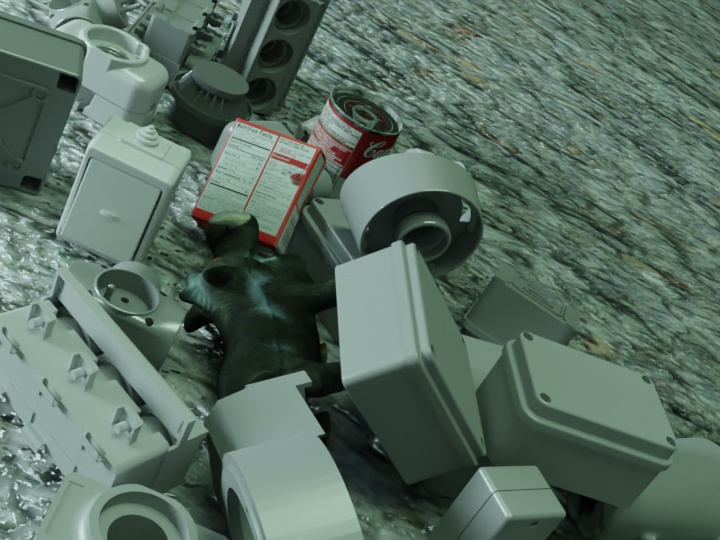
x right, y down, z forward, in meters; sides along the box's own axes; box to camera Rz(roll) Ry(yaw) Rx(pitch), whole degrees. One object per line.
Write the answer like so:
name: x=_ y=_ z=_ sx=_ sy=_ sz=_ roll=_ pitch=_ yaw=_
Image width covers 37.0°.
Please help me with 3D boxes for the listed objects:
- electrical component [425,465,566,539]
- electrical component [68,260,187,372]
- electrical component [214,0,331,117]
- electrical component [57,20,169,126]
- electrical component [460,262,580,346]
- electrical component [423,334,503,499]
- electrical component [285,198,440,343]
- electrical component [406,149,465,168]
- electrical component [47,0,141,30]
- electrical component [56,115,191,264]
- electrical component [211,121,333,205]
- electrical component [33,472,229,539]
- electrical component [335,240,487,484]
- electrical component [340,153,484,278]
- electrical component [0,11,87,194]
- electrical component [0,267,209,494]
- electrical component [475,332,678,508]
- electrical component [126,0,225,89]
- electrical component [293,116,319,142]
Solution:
electrical component: x=0.084 y=0.170 z=0.632 sx=0.047 sy=0.083 sz=0.075 roll=6 pitch=38 yaw=-35
electrical component: x=-0.150 y=0.020 z=0.689 sx=0.077 sy=0.044 sz=0.079 roll=26 pitch=31 yaw=-8
electrical component: x=-0.091 y=-0.215 z=1.011 sx=0.079 sy=0.121 sz=0.063 roll=4 pitch=37 yaw=-38
electrical component: x=-0.211 y=-0.163 z=0.890 sx=0.095 sy=0.059 sz=0.053 roll=30 pitch=30 yaw=-1
electrical component: x=0.127 y=0.043 z=0.855 sx=0.078 sy=0.057 sz=0.113 roll=34 pitch=13 yaw=7
electrical component: x=0.081 y=0.103 z=0.755 sx=0.078 sy=0.057 sz=0.113 roll=17 pitch=33 yaw=-22
electrical component: x=0.000 y=0.000 z=0.836 sx=0.078 sy=0.057 sz=0.113 roll=2 pitch=41 yaw=-39
electrical component: x=0.068 y=-0.090 z=1.041 sx=0.055 sy=0.045 sz=0.045 roll=14 pitch=34 yaw=-25
electrical component: x=-0.233 y=-0.229 z=0.960 sx=0.079 sy=0.044 sz=0.077 roll=-17 pitch=39 yaw=3
electrical component: x=-0.162 y=-0.056 z=0.740 sx=0.062 sy=0.096 sz=0.061 roll=26 pitch=31 yaw=-7
electrical component: x=-0.077 y=-0.079 z=0.889 sx=0.059 sy=0.053 sz=0.095 roll=-9 pitch=48 yaw=-47
electrical component: x=-0.115 y=0.144 z=0.526 sx=0.089 sy=0.055 sz=0.050 roll=26 pitch=31 yaw=-8
electrical component: x=0.030 y=0.058 z=0.673 sx=0.108 sy=0.056 sz=0.108 roll=-95 pitch=161 yaw=-49
electrical component: x=0.039 y=-0.040 z=0.777 sx=0.099 sy=0.099 sz=0.064 roll=14 pitch=40 yaw=-26
electrical component: x=-0.257 y=-0.120 z=0.741 sx=0.109 sy=0.108 sz=0.056 roll=16 pitch=36 yaw=-24
electrical component: x=-0.149 y=0.070 z=0.585 sx=0.121 sy=0.078 sz=0.063 roll=44 pitch=39 yaw=23
electrical component: x=0.140 y=0.096 z=0.699 sx=0.113 sy=0.057 sz=0.078 roll=20 pitch=32 yaw=-17
electrical component: x=-0.172 y=-0.227 z=1.016 sx=0.079 sy=0.063 sz=0.121 roll=25 pitch=31 yaw=-9
electrical component: x=-0.034 y=-0.122 z=1.001 sx=0.043 sy=0.043 sz=0.062 roll=35 pitch=29 yaw=7
